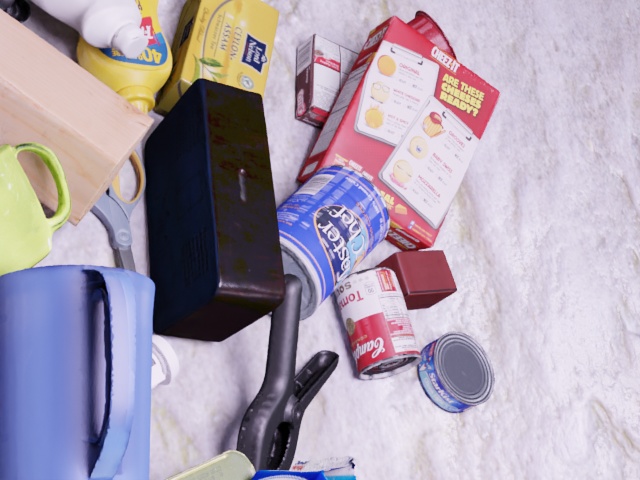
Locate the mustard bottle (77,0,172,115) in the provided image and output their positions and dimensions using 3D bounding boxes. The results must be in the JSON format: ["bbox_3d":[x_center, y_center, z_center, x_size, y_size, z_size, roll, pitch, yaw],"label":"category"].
[{"bbox_3d":[-0.202,-0.200,1.092,0.096,0.058,0.191,2,63,-35],"label":"mustard bottle"}]

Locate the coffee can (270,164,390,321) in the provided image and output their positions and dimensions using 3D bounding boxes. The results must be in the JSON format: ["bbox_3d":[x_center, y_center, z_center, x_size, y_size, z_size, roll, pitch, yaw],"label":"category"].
[{"bbox_3d":[-0.007,0.001,1.083,0.103,0.103,0.140,49,49,-3],"label":"coffee can"}]

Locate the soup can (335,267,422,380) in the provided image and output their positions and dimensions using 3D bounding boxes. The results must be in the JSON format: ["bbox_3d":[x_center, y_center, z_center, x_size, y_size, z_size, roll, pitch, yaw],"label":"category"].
[{"bbox_3d":[0.060,0.087,1.114,0.068,0.069,0.102,1,63,-38],"label":"soup can"}]

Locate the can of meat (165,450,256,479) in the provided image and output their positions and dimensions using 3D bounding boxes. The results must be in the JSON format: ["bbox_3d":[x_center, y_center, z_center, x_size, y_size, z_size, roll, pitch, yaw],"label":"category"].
[{"bbox_3d":[-0.110,0.221,0.889,0.101,0.084,0.057,-18,77,-42],"label":"can of meat"}]

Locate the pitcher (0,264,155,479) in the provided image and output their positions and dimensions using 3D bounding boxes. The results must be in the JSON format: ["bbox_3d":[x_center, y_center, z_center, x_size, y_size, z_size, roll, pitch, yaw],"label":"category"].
[{"bbox_3d":[-0.187,0.144,0.822,0.149,0.145,0.243,56,27,-69],"label":"pitcher"}]

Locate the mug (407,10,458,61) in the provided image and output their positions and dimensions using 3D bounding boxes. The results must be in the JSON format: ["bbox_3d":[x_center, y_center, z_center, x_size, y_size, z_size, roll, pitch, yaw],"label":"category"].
[{"bbox_3d":[0.107,-0.226,1.324,0.081,0.117,0.093,-33,122,-6],"label":"mug"}]

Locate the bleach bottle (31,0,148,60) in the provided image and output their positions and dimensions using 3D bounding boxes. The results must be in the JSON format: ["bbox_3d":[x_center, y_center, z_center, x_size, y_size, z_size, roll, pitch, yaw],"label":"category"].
[{"bbox_3d":[-0.262,-0.263,1.030,0.251,0.068,0.102,45,36,16],"label":"bleach bottle"}]

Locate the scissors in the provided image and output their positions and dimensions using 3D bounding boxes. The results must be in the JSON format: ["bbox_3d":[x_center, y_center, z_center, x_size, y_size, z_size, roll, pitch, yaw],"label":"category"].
[{"bbox_3d":[-0.204,-0.011,1.005,0.096,0.016,0.201,17,54,-28],"label":"scissors"}]

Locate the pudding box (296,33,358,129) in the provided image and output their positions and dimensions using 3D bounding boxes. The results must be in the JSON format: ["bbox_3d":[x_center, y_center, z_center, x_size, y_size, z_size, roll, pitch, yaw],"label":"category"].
[{"bbox_3d":[0.018,-0.179,1.265,0.089,0.039,0.113,20,56,-29],"label":"pudding box"}]

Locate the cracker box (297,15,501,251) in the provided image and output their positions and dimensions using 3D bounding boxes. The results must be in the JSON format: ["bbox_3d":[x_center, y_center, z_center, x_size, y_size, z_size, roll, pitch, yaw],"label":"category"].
[{"bbox_3d":[0.091,-0.118,1.215,0.164,0.072,0.213,32,70,-19],"label":"cracker box"}]

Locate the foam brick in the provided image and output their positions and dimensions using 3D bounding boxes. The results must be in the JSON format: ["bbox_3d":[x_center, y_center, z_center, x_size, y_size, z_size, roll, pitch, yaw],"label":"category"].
[{"bbox_3d":[0.102,0.046,1.184,0.078,0.053,0.051,-2,65,-40],"label":"foam brick"}]

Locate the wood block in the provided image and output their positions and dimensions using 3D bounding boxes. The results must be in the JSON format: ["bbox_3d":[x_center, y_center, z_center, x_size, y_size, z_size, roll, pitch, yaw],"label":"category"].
[{"bbox_3d":[-0.266,-0.119,0.946,0.206,0.090,0.090,36,32,-8],"label":"wood block"}]

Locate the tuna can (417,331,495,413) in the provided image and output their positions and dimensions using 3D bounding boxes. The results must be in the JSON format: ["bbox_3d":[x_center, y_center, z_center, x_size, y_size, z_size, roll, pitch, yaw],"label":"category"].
[{"bbox_3d":[0.149,0.146,1.172,0.086,0.034,0.086,19,54,-28],"label":"tuna can"}]

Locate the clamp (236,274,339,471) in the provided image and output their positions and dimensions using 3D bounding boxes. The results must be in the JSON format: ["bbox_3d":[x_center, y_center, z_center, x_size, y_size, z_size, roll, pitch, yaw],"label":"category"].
[{"bbox_3d":[-0.033,0.157,0.993,0.164,0.036,0.210,56,46,-58],"label":"clamp"}]

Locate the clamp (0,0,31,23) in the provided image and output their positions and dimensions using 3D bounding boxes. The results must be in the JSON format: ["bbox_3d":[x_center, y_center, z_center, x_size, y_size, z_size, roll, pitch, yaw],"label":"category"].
[{"bbox_3d":[-0.349,-0.256,1.006,0.171,0.120,0.039,32,84,0],"label":"clamp"}]
